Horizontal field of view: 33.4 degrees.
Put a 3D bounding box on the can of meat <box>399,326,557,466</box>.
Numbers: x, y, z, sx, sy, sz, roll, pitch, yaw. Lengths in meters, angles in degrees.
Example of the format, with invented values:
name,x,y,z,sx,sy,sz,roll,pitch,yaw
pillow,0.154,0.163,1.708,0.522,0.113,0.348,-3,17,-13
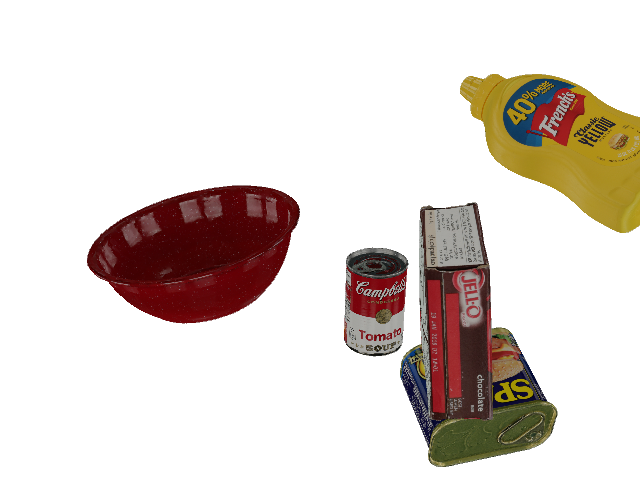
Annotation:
name,x,y,z,sx,sy,sz,roll,pitch,yaw
can of meat,0.120,0.120,0.837,0.102,0.057,0.084,-9,44,-11

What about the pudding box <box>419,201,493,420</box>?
name,x,y,z,sx,sy,sz,roll,pitch,yaw
pudding box,0.076,0.037,0.606,0.039,0.090,0.113,-2,19,3

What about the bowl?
name,x,y,z,sx,sy,sz,roll,pitch,yaw
bowl,-0.089,0.016,0.803,0.162,0.055,0.162,-11,25,5

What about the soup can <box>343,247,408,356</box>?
name,x,y,z,sx,sy,sz,roll,pitch,yaw
soup can,0.060,0.068,1.182,0.068,0.102,0.068,1,26,-1

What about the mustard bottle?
name,x,y,z,sx,sy,sz,roll,pitch,yaw
mustard bottle,0.193,-0.086,0.864,0.192,0.096,0.058,34,-26,30
